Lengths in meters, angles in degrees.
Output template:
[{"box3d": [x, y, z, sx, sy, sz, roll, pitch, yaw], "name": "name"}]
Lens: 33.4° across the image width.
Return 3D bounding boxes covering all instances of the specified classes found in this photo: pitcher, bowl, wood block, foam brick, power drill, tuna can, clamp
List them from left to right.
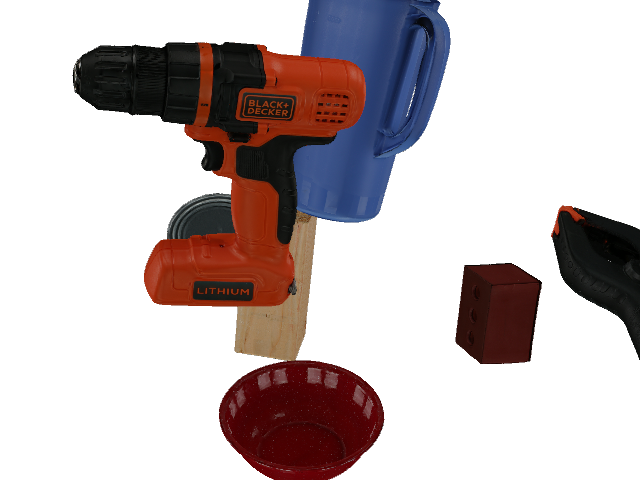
[{"box3d": [-0.073, -0.042, 0.709, 0.184, 0.188, 0.057, 3, 37, -13], "name": "power drill"}, {"box3d": [-0.090, 0.002, 0.938, 0.086, 0.086, 0.034, 0, -36, 1], "name": "tuna can"}, {"box3d": [-0.062, 0.051, 1.482, 0.090, 0.206, 0.090, 8, 22, 5], "name": "wood block"}, {"box3d": [-0.018, 0.189, 1.054, 0.162, 0.055, 0.162, 0, 32, 0], "name": "bowl"}, {"box3d": [0.040, -0.143, 1.097, 0.145, 0.243, 0.149, 11, 17, -2], "name": "pitcher"}, {"box3d": [0.157, 0.065, 0.949, 0.051, 0.078, 0.053, -3, 19, -21], "name": "foam brick"}, {"box3d": [0.229, 0.033, 0.725, 0.120, 0.039, 0.172, -6, 44, -28], "name": "clamp"}]
